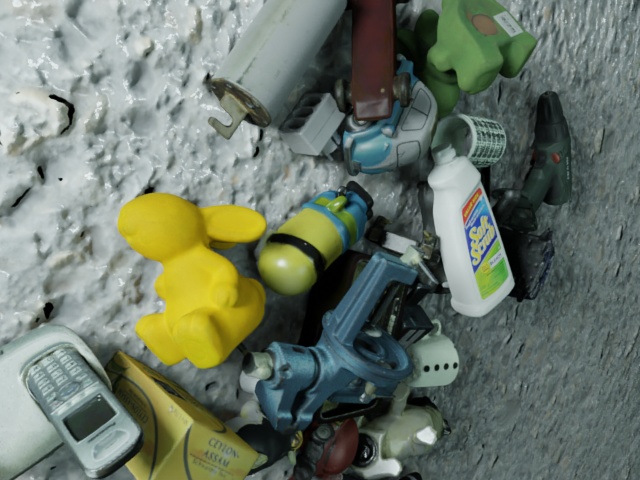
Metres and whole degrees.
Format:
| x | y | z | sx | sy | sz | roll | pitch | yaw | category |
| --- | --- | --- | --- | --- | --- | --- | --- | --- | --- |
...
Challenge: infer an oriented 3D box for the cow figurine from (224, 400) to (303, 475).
| x | y | z | sx | sy | sz | roll | pitch | yaw | category |
| --- | --- | --- | --- | --- | --- | --- | --- | --- | --- |
| -0.072 | 0.244 | 0.658 | 0.167 | 0.098 | 0.068 | 4 | 91 | -42 | cow figurine |

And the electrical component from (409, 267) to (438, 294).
| x | y | z | sx | sy | sz | roll | pitch | yaw | category |
| --- | --- | --- | --- | --- | --- | --- | --- | --- | --- |
| 0.150 | 0.060 | 0.830 | 0.021 | 0.063 | 0.094 | -56 | 131 | -17 | electrical component |

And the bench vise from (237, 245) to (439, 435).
| x | y | z | sx | sy | sz | roll | pitch | yaw | category |
| --- | --- | --- | --- | --- | --- | --- | --- | --- | --- |
| 0.031 | 0.103 | 0.604 | 0.223 | 0.129 | 0.240 | 22 | 107 | -29 | bench vise |

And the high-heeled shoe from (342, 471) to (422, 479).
| x | y | z | sx | sy | sz | roll | pitch | yaw | category |
| --- | --- | --- | --- | --- | --- | --- | --- | --- | --- |
| 0.085 | 0.398 | 0.878 | 0.248 | 0.086 | 0.145 | -16 | 80 | -57 | high-heeled shoe |

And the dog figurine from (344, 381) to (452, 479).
| x | y | z | sx | sy | sz | roll | pitch | yaw | category |
| --- | --- | --- | --- | --- | --- | --- | --- | --- | --- |
| 0.119 | 0.319 | 0.860 | 0.172 | 0.121 | 0.190 | -24 | 150 | 8 | dog figurine |

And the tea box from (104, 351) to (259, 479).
| x | y | z | sx | sy | sz | roll | pitch | yaw | category |
| --- | --- | --- | --- | --- | --- | --- | --- | --- | --- |
| -0.151 | 0.182 | 0.523 | 0.068 | 0.170 | 0.098 | -55 | 132 | -15 | tea box |

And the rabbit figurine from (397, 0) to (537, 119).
| x | y | z | sx | sy | sz | roll | pitch | yaw | category |
| --- | --- | --- | --- | --- | --- | --- | --- | --- | --- |
| 0.169 | -0.238 | 0.728 | 0.159 | 0.170 | 0.121 | 47 | 60 | 6 | rabbit figurine |

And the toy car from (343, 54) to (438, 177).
| x | y | z | sx | sy | sz | roll | pitch | yaw | category |
| --- | --- | --- | --- | --- | --- | --- | --- | --- | --- |
| 0.098 | -0.149 | 0.686 | 0.161 | 0.103 | 0.109 | -62 | 166 | -16 | toy car |

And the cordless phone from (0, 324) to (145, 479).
| x | y | z | sx | sy | sz | roll | pitch | yaw | category |
| --- | --- | --- | --- | --- | --- | --- | --- | --- | --- |
| -0.231 | 0.160 | 0.436 | 0.146 | 0.184 | 0.088 | -34 | 126 | -31 | cordless phone |

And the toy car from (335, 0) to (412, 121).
| x | y | z | sx | sy | sz | roll | pitch | yaw | category |
| --- | --- | --- | --- | --- | --- | --- | --- | --- | --- |
| 0.064 | -0.231 | 0.632 | 0.053 | 0.089 | 0.202 | 45 | 44 | -73 | toy car |

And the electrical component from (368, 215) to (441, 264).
| x | y | z | sx | sy | sz | roll | pitch | yaw | category |
| --- | --- | --- | --- | --- | --- | --- | --- | --- | --- |
| 0.123 | 0.001 | 0.775 | 0.078 | 0.102 | 0.045 | 17 | 92 | -68 | electrical component |

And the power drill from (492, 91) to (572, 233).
| x | y | z | sx | sy | sz | roll | pitch | yaw | category |
| --- | --- | --- | --- | --- | --- | --- | --- | --- | --- |
| 0.403 | -0.131 | 1.005 | 0.207 | 0.086 | 0.231 | -53 | 132 | -28 | power drill |

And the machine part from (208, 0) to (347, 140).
| x | y | z | sx | sy | sz | roll | pitch | yaw | category |
| --- | --- | --- | --- | --- | --- | --- | --- | --- | --- |
| -0.042 | -0.211 | 0.582 | 0.079 | 0.079 | 0.243 | 41 | 72 | -40 | machine part |

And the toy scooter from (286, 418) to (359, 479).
| x | y | z | sx | sy | sz | roll | pitch | yaw | category |
| --- | --- | --- | --- | --- | --- | --- | --- | --- | --- |
| -0.016 | 0.315 | 0.728 | 0.184 | 0.075 | 0.135 | -62 | 152 | -4 | toy scooter |

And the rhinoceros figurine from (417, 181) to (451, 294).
| x | y | z | sx | sy | sz | roll | pitch | yaw | category |
| --- | --- | --- | --- | --- | --- | --- | --- | --- | --- |
| 0.195 | -0.007 | 0.847 | 0.112 | 0.073 | 0.190 | -24 | 116 | -37 | rhinoceros figurine |

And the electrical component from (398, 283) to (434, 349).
| x | y | z | sx | sy | sz | roll | pitch | yaw | category |
| --- | --- | --- | --- | --- | --- | --- | --- | --- | --- |
| 0.132 | 0.121 | 0.807 | 0.074 | 0.048 | 0.119 | 13 | 128 | -44 | electrical component |

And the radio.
| x | y | z | sx | sy | sz | roll | pitch | yaw | category |
| --- | --- | --- | --- | --- | --- | --- | --- | --- | --- |
| 0.044 | 0.129 | 0.746 | 0.131 | 0.073 | 0.229 | 10 | 95 | -41 | radio |

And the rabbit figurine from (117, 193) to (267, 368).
| x | y | z | sx | sy | sz | roll | pitch | yaw | category |
| --- | --- | --- | --- | --- | --- | --- | --- | --- | --- |
| -0.126 | 0.023 | 0.548 | 0.162 | 0.122 | 0.173 | -40 | 106 | -30 | rabbit figurine |

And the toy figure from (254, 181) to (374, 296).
| x | y | z | sx | sy | sz | roll | pitch | yaw | category |
| --- | --- | --- | --- | --- | --- | --- | --- | --- | --- |
| -0.002 | -0.005 | 0.662 | 0.180 | 0.089 | 0.082 | -35 | 115 | -27 | toy figure |

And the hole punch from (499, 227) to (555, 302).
| x | y | z | sx | sy | sz | roll | pitch | yaw | category |
| --- | --- | --- | --- | --- | --- | --- | --- | --- | --- |
| 0.364 | 0.049 | 0.990 | 0.092 | 0.116 | 0.142 | 40 | 74 | -49 | hole punch |
